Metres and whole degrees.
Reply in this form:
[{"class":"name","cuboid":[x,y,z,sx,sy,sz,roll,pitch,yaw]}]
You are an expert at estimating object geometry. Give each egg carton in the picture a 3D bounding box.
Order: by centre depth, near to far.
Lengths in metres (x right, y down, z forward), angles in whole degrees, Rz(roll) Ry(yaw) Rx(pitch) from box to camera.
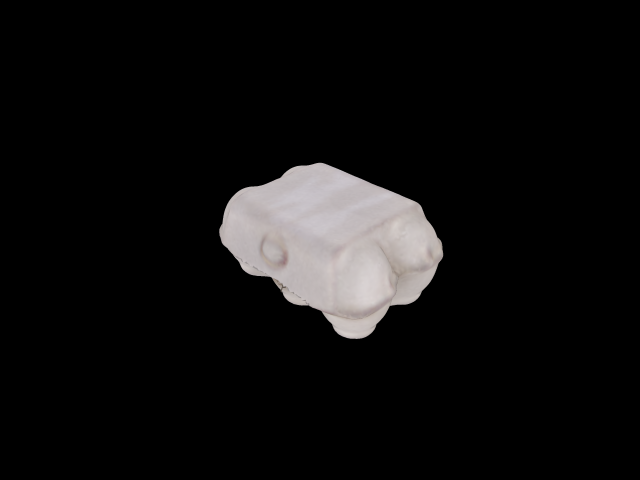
[{"class":"egg carton","cuboid":[0.004,0.001,0.400,0.149,0.069,0.107,27,42,36]}]
